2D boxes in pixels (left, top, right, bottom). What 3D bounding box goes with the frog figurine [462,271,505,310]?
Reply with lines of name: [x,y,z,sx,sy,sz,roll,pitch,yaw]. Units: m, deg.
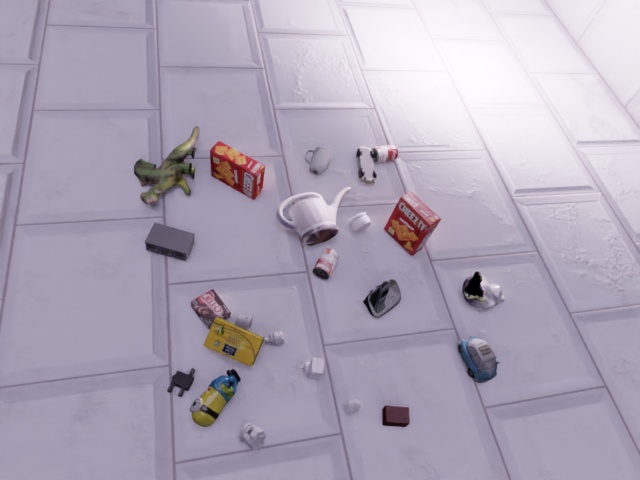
frog figurine: [0.619,0.199,1.953,0.158,0.121,0.140,22,34,-43]

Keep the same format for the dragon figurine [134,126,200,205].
dragon figurine: [-0.607,-0.294,2.014,0.243,0.119,0.420,1,54,-3]

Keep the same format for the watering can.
watering can: [0.006,-0.101,2.006,0.350,0.101,0.228,-15,62,-22]
